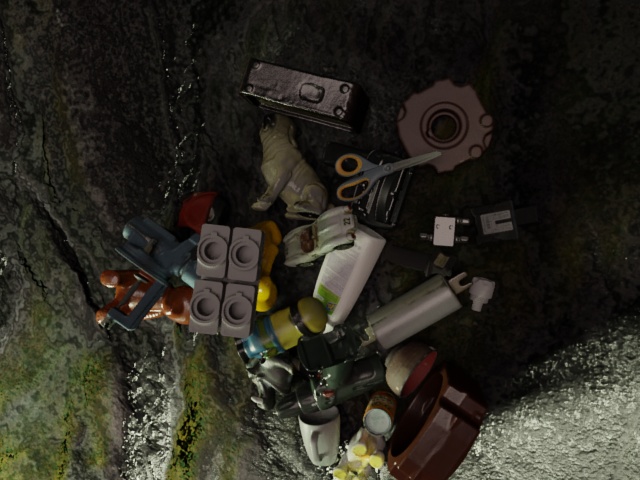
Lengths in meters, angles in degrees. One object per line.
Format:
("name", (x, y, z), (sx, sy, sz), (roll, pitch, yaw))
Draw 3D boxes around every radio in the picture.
("radio", (-0.029, -0.267, 1.002), (0.230, 0.131, 0.073), (16, 95, 9))

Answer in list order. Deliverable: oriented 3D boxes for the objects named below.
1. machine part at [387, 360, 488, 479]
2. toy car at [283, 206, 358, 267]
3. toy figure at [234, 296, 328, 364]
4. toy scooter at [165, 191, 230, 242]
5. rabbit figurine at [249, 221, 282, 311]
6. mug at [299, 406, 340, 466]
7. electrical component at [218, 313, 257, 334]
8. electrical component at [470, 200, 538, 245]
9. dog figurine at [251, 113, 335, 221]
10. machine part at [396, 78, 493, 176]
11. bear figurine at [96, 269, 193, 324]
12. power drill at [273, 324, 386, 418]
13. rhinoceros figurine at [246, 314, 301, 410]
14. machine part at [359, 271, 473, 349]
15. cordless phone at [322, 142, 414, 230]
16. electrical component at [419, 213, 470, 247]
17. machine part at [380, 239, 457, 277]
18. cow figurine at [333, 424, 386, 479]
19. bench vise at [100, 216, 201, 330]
("machine part", (0.208, 0.333, 0.962), (0.087, 0.201, 0.201), (31, 98, 5))
("toy car", (-0.002, -0.003, 1.009), (0.202, 0.056, 0.073), (-27, 62, 47))
("toy figure", (-0.070, 0.168, 0.991), (0.180, 0.089, 0.082), (-23, 86, -1))
("toy scooter", (-0.269, -0.025, 1.094), (0.135, 0.075, 0.183), (21, 102, 7))
("rabbit figurine", (-0.123, 0.065, 1.047), (0.122, 0.162, 0.173), (-13, 109, -1))
("mug", (0.004, 0.394, 1.058), (0.081, 0.109, 0.107), (-7, 106, 7))
("electrical component", (-0.182, 0.146, 1.085), (0.045, 0.102, 0.078), (-61, 42, 39))
("electrical component", (0.342, -0.035, 0.991), (0.119, 0.048, 0.074), (-7, 93, 13))
("dog figurine", (-0.042, -0.143, 1.039), (0.172, 0.121, 0.190), (16, 78, -24))
("machine part", (0.229, -0.208, 0.996), (0.180, 0.056, 0.179), (1, 93, 12))
("bear figurine", (-0.331, 0.127, 1.091), (0.196, 0.132, 0.120), (16, 101, 15))
("power drill", (0.010, 0.253, 0.998), (0.232, 0.086, 0.207), (-17, 135, -6))
("rhinoceros figurine", (-0.098, 0.245, 1.080), (0.112, 0.073, 0.190), (0, 93, 9))
("machine part", (0.178, 0.135, 1.018), (0.243, 0.079, 0.079), (-33, 87, 10))
("cordless phone", (0.075, -0.108, 1.031), (0.184, 0.088, 0.146), (20, 98, 20))
("electrical component", (0.237, -0.019, 1.024), (0.094, 0.021, 0.063), (3, 94, 11))
("machine part", (0.185, 0.035, 1.017), (0.139, 0.084, 0.039), (12, 122, 18))
("cow figurine", (0.071, 0.433, 1.059), (0.068, 0.098, 0.167), (30, 117, 2))
("bench vise", (-0.306, 0.077, 1.005), (0.223, 0.129, 0.240), (37, 79, -5))
